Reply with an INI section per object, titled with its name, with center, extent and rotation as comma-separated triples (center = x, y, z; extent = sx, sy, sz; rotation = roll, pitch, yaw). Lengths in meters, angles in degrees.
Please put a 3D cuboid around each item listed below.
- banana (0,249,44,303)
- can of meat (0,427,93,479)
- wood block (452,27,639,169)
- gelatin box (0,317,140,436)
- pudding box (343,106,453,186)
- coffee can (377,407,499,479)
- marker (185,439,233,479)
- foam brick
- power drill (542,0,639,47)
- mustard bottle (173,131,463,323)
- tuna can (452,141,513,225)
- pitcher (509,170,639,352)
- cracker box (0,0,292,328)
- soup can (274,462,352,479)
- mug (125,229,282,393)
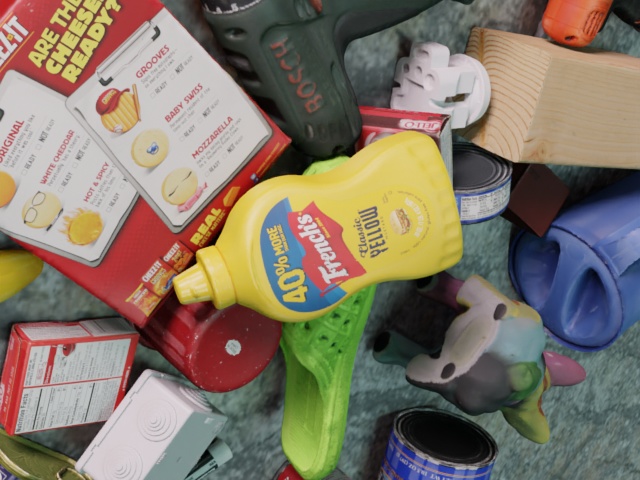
[banana]
center = -0.256, 0.017, 0.629
extent = 0.197, 0.037, 0.070
rotation = 21, 99, -45
[can of meat]
center = -0.215, 0.190, 0.750
extent = 0.084, 0.058, 0.102
rotation = -52, 135, -1
[wood block]
center = 0.218, -0.118, 0.920
extent = 0.205, 0.090, 0.091
rotation = -1, 114, -40
[gelatin box]
center = -0.177, 0.094, 0.746
extent = 0.089, 0.030, 0.073
rotation = -1, 116, -41
[pudding box]
center = 0.055, -0.046, 0.820
extent = 0.039, 0.090, 0.113
rotation = -56, 147, -46
[coffee can]
center = 0.102, 0.247, 1.022
extent = 0.102, 0.103, 0.140
rotation = -3, 116, -39
[marker]
center = -0.124, 0.203, 0.862
extent = 0.121, 0.020, 0.020
rotation = -34, 132, -22
[foam brick]
center = 0.177, -0.047, 0.953
extent = 0.078, 0.051, 0.053
rotation = 34, 89, -46
[power drill]
center = 0.278, -0.246, 0.908
extent = 0.187, 0.057, 0.184
rotation = 1, 119, -44
[mustard bottle]
center = -0.004, 0.001, 0.704
extent = 0.191, 0.058, 0.096
rotation = -20, 109, -13
[tuna can]
center = 0.114, -0.047, 0.874
extent = 0.086, 0.086, 0.034
rotation = -23, 128, -29
[pitcher]
center = 0.316, -0.004, 1.036
extent = 0.242, 0.149, 0.145
rotation = -28, 124, -30
[cracker box]
center = -0.139, -0.067, 0.657
extent = 0.164, 0.072, 0.213
rotation = -52, 135, -6
[soup can]
center = 0.011, 0.241, 0.941
extent = 0.068, 0.102, 0.068
rotation = -21, 126, -31
[mug]
center = -0.077, 0.047, 0.767
extent = 0.093, 0.082, 0.117
rotation = 9, 107, -43
